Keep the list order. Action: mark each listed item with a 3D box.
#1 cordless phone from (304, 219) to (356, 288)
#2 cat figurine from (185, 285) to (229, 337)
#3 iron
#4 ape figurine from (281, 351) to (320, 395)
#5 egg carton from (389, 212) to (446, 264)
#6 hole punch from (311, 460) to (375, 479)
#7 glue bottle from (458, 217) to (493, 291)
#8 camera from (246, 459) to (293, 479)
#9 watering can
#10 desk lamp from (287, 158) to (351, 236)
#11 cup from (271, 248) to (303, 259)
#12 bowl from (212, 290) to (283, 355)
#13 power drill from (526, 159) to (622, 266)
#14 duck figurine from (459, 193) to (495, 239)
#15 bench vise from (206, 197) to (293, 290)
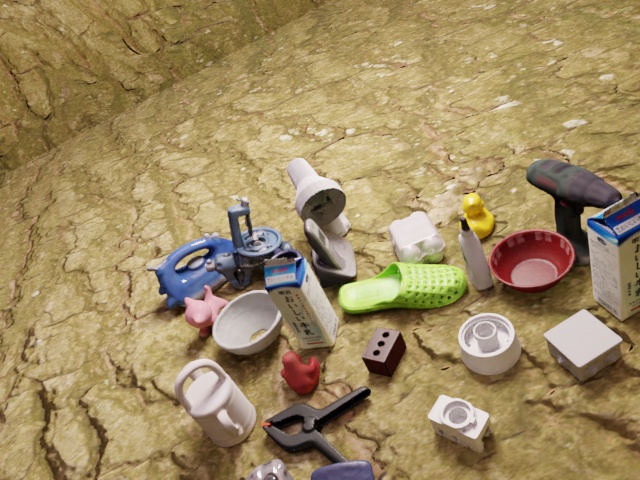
[{"bbox_3d":[0.012,0.005,1.311,0.094,0.185,0.147,-20,37,8],"label":"cordless phone"},{"bbox_3d":[-0.272,0.164,1.342,0.067,0.118,0.128,-10,40,21],"label":"cat figurine"},{"bbox_3d":[-0.313,0.056,1.477,0.258,0.142,0.118,-37,38,-14],"label":"iron"},{"bbox_3d":[-0.045,0.253,1.124,0.077,0.092,0.076,-11,39,19],"label":"ape figurine"},{"bbox_3d":[0.216,0.000,1.294,0.107,0.070,0.150,-24,37,3],"label":"egg carton"},{"bbox_3d":[0.046,0.407,0.887,0.108,0.091,0.101,-17,38,12],"label":"hole punch"},{"bbox_3d":[0.300,0.019,1.136,0.037,0.173,0.078,-24,37,3],"label":"glue bottle"},{"bbox_3d":[-0.101,0.444,0.920,0.137,0.101,0.143,-27,37,-1],"label":"camera"},{"bbox_3d":[-0.210,0.296,1.083,0.172,0.194,0.101,10,50,38],"label":"watering can"},{"bbox_3d":[-0.007,-0.089,1.412,0.118,0.214,0.202,-29,37,-4],"label":"desk lamp"},{"bbox_3d":[-0.073,0.077,1.350,0.092,0.095,0.117,-30,37,-6],"label":"cup"},{"bbox_3d":[-0.147,0.195,1.268,0.167,0.075,0.167,-16,38,13],"label":"bowl"},{"bbox_3d":[0.486,-0.056,1.088,0.075,0.209,0.229,-30,37,-5],"label":"power drill"},{"bbox_3d":[0.344,-0.060,1.278,0.077,0.086,0.104,-10,40,20],"label":"duck figurine"},{"bbox_3d":[-0.188,0.012,1.390,0.207,0.220,0.121,-36,38,-13],"label":"bench vise"}]
